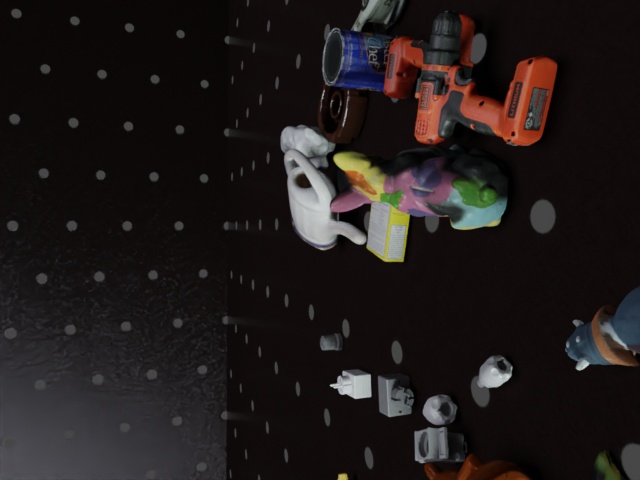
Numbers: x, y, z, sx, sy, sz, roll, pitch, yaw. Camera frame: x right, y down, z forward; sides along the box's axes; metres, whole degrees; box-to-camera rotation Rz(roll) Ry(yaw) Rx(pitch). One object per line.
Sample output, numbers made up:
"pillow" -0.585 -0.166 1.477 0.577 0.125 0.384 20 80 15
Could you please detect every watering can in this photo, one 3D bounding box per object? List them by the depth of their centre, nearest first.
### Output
"watering can" 0.004 -0.059 1.169 0.104 0.354 0.219 -24 -37 -14

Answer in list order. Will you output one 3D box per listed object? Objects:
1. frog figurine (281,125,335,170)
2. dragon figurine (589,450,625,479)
"frog figurine" -0.032 -0.246 1.271 0.138 0.125 0.156 20 -21 8
"dragon figurine" 0.299 0.245 0.427 0.122 0.415 0.240 4 -14 -11
